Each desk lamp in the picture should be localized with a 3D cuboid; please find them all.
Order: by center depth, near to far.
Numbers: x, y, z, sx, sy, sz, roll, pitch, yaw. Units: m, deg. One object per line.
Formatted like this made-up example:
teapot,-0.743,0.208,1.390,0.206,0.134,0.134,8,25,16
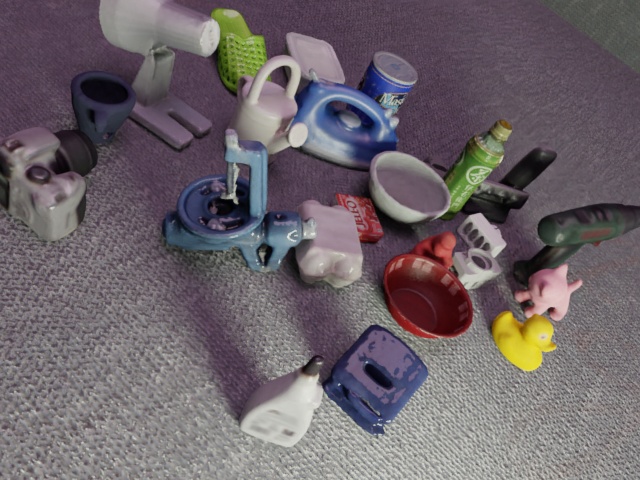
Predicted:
desk lamp,-0.253,-0.296,0.926,0.203,0.213,0.118,35,42,3

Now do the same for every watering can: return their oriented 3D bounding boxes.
watering can,-0.084,-0.222,0.971,0.173,0.194,0.101,38,43,6

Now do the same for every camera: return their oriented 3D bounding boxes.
camera,-0.356,-0.096,0.764,0.143,0.100,0.137,39,43,7

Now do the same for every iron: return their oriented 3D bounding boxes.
iron,0.062,-0.229,1.101,0.259,0.141,0.118,18,44,-15

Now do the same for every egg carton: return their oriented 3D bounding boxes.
egg carton,0.008,0.003,0.907,0.107,0.069,0.150,10,47,-22

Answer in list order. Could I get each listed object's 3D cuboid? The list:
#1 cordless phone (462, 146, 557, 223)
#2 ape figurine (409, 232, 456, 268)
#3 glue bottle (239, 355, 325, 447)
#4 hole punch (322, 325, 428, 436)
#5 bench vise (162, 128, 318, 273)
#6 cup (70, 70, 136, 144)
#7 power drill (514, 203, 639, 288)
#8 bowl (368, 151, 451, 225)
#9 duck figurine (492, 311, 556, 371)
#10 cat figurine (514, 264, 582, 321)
cordless phone,0.374,-0.133,1.161,0.148,0.185,0.094,10,46,-22
ape figurine,0.199,0.021,0.985,0.078,0.092,0.076,27,43,-5
glue bottle,-0.032,0.177,0.645,0.078,0.173,0.037,24,43,-8
hole punch,0.075,0.185,0.760,0.108,0.091,0.101,40,43,9
bench vise,-0.096,-0.059,0.793,0.208,0.219,0.121,-2,52,-32
cup,-0.331,-0.184,0.864,0.092,0.095,0.117,7,48,-24
power drill,0.472,0.008,1.070,0.230,0.208,0.075,-1,52,-31
bowl,0.155,-0.085,1.070,0.168,0.074,0.167,16,45,-16
duck figurine,0.344,0.154,0.950,0.078,0.086,0.104,-18,61,-40
cat figurine,0.417,0.089,1.030,0.128,0.117,0.067,2,50,-29
